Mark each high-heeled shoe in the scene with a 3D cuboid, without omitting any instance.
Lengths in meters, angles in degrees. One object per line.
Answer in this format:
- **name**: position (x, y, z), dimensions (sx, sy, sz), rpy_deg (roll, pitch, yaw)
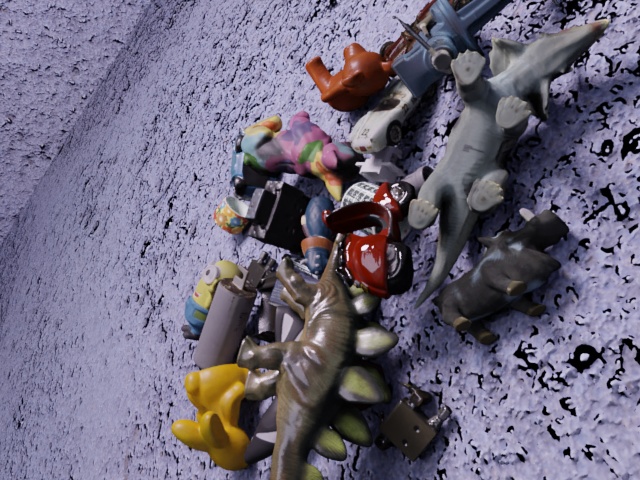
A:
- **high-heeled shoe**: position (-0.077, 0.225, 0.837), dimensions (0.248, 0.145, 0.086), rpy_deg (-49, 7, 1)

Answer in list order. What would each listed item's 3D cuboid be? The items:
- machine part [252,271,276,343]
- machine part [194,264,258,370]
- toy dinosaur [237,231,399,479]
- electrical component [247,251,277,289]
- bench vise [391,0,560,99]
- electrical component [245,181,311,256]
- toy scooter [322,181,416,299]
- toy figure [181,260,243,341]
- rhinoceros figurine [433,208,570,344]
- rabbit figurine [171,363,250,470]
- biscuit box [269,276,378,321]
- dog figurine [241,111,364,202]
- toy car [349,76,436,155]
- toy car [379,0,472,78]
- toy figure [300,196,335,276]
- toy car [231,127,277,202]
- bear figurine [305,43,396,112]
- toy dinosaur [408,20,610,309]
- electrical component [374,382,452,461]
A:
- **machine part**: position (-0.086, 0.118, 0.994), dimensions (0.084, 0.039, 0.139), rpy_deg (-9, 62, 38)
- **machine part**: position (-0.179, 0.162, 1.016), dimensions (0.079, 0.079, 0.243), rpy_deg (41, 113, 50)
- **toy dinosaur**: position (-0.006, 0.175, 0.704), dimensions (0.199, 0.105, 0.471), rpy_deg (10, 61, 16)
- **electrical component**: position (-0.123, 0.070, 1.072), dimensions (0.094, 0.021, 0.063), rpy_deg (-58, 40, 6)
- **bench vise**: position (0.218, -0.322, 0.797), dimensions (0.240, 0.129, 0.224), rpy_deg (-35, 7, 23)
- **electrical component**: position (-0.071, -0.043, 0.988), dimensions (0.058, 0.134, 0.115), rpy_deg (6, 77, 50)
- **toy scooter**: position (0.062, -0.002, 0.741), dimensions (0.135, 0.075, 0.184), rpy_deg (-2, 56, 17)
- **toy figure**: position (-0.225, 0.123, 1.113), dimensions (0.082, 0.089, 0.180), rpy_deg (35, 106, 39)
- **rhinoceros figurine**: position (0.228, 0.044, 0.668), dimensions (0.190, 0.073, 0.112), rpy_deg (-47, 31, 23)
- **rabbit figurine**: position (-0.163, 0.303, 0.912), dimensions (0.122, 0.162, 0.173), rpy_deg (-22, 72, 20)
- **biscuit box**: position (0.002, 0.102, 0.887), dimensions (0.203, 0.059, 0.063), rpy_deg (9, 76, 50)
- **dog figurine**: position (-0.030, -0.147, 0.983), dimensions (0.219, 0.191, 0.108), rpy_deg (-127, 25, -50)
- **toy car**: position (0.124, -0.219, 0.895), dimensions (0.074, 0.056, 0.202), rpy_deg (8, 56, 50)
- **toy car**: position (0.183, -0.376, 0.952), dimensions (0.202, 0.053, 0.089), rpy_deg (-46, 39, 23)
- **toy figure**: position (0.000, -0.003, 0.947), dimensions (0.064, 0.057, 0.154), rpy_deg (-8, 59, 22)
- **toy car**: position (-0.142, -0.155, 1.165), dimensions (0.103, 0.109, 0.161), rpy_deg (173, 105, -71)
- **bear figurine**: position (0.056, -0.300, 0.950), dimensions (0.196, 0.120, 0.132), rpy_deg (153, 95, -83)
- **toy dinosaur**: position (0.214, -0.111, 0.715), dimensions (0.131, 0.192, 0.404), rpy_deg (31, 110, 23)
- **electrical component**: position (0.117, 0.238, 0.705), dimensions (0.078, 0.045, 0.102), rpy_deg (34, 100, 22)
